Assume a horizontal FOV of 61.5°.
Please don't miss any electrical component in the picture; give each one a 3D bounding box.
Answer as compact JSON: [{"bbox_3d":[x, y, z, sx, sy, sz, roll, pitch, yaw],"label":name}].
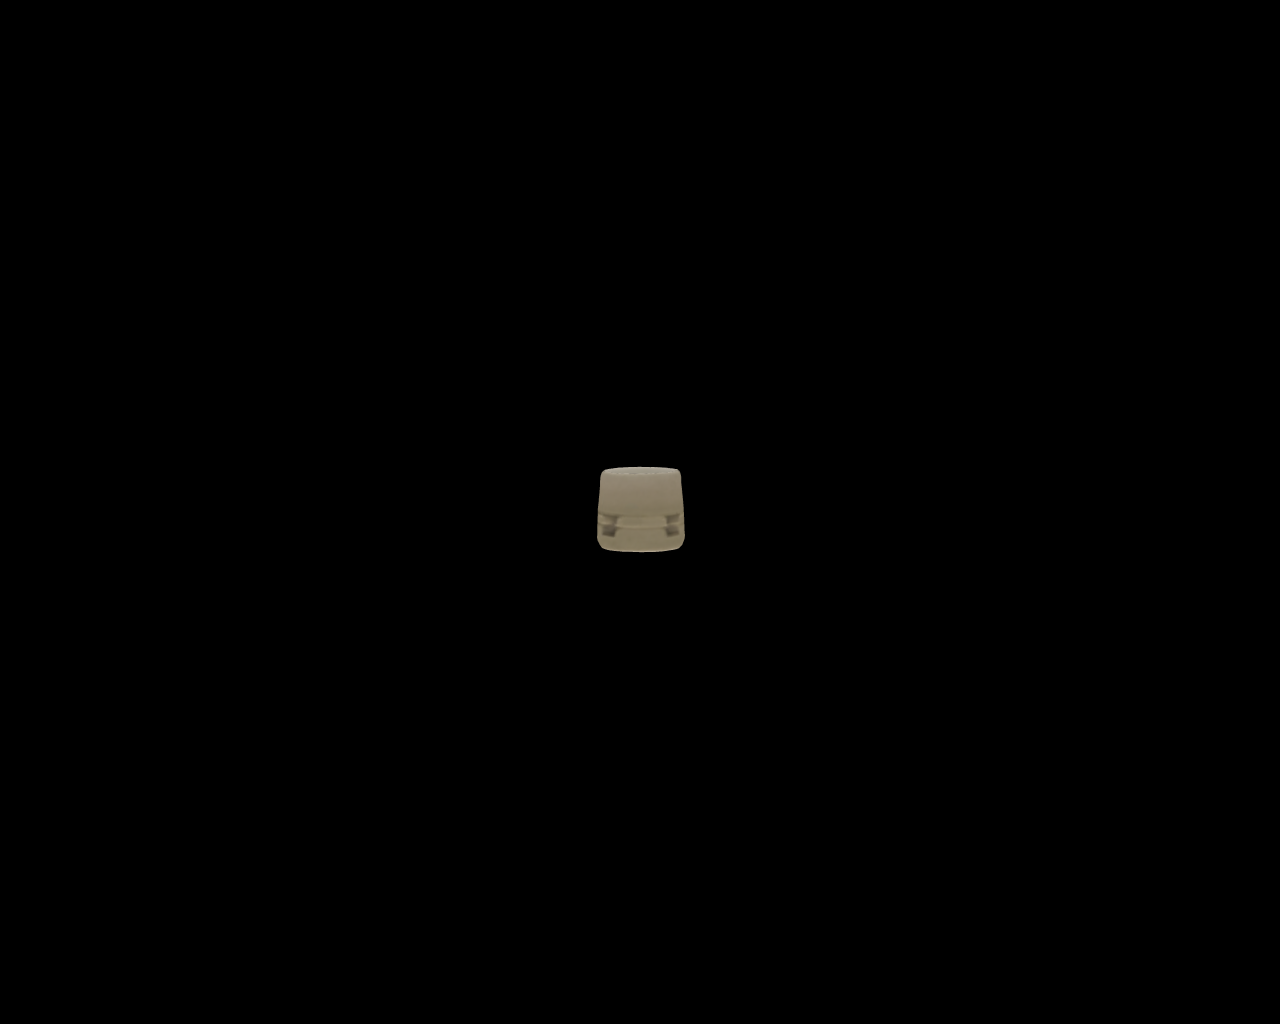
[{"bbox_3d":[0.001,-0.003,0.650,0.055,0.047,0.055,0,7,0],"label":"electrical component"}]
